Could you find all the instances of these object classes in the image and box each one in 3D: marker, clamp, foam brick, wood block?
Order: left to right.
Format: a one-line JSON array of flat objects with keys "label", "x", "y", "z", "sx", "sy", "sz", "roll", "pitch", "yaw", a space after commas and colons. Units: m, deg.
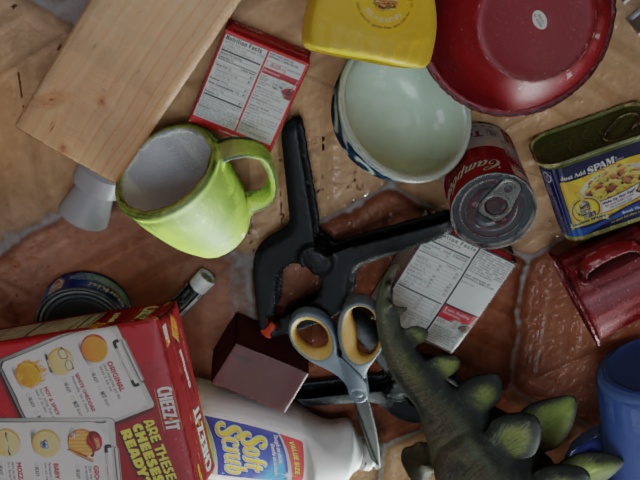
[{"label": "wood block", "x": -0.136, "y": -0.159, "z": 0.811, "sx": 0.090, "sy": 0.091, "sz": 0.206, "roll": 31, "pitch": 115, "yaw": -17}, {"label": "marker", "x": -0.141, "y": 0.072, "z": 0.985, "sx": 0.020, "sy": 0.020, "sz": 0.121, "roll": 37, "pitch": 113, "yaw": -20}, {"label": "foam brick", "x": -0.055, "y": 0.113, "z": 0.992, "sx": 0.078, "sy": 0.051, "sz": 0.053, "roll": 25, "pitch": 115, "yaw": -15}, {"label": "clamp", "x": -0.006, "y": 0.001, "z": 0.930, "sx": 0.164, "sy": 0.036, "sz": 0.210, "roll": 38, "pitch": 121, "yaw": -6}, {"label": "clamp", "x": 0.071, "y": 0.124, "z": 1.005, "sx": 0.171, "sy": 0.039, "sz": 0.120, "roll": 11, "pitch": 131, "yaw": -13}]

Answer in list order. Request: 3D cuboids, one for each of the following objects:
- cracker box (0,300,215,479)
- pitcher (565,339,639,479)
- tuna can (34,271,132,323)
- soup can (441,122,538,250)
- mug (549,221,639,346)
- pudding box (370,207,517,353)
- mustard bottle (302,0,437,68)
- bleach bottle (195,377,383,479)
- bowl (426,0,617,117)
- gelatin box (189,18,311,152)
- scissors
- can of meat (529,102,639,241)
[{"label": "cracker box", "x": -0.215, "y": 0.151, "z": 0.937, "sx": 0.214, "sy": 0.072, "sz": 0.164, "roll": -10, "pitch": 101, "yaw": 10}, {"label": "pitcher", "x": 0.322, "y": 0.217, "z": 1.020, "sx": 0.149, "sy": 0.145, "sz": 0.243, "roll": -23, "pitch": 116, "yaw": -15}, {"label": "tuna can", "x": -0.215, "y": 0.072, "z": 0.976, "sx": 0.086, "sy": 0.033, "sz": 0.086, "roll": 0, "pitch": 120, "yaw": -1}, {"label": "soup can", "x": 0.134, "y": -0.047, "z": 0.872, "sx": 0.068, "sy": 0.102, "sz": 0.068, "roll": 0, "pitch": 120, "yaw": -1}, {"label": "mug", "x": 0.253, "y": 0.029, "z": 0.919, "sx": 0.081, "sy": 0.093, "sz": 0.117, "roll": -28, "pitch": 149, "yaw": 8}, {"label": "pudding box", "x": 0.108, "y": 0.037, "z": 0.958, "sx": 0.090, "sy": 0.039, "sz": 0.114, "roll": 25, "pitch": 114, "yaw": -12}, {"label": "mustard bottle", "x": 0.049, "y": -0.226, "z": 0.773, "sx": 0.096, "sy": 0.058, "sz": 0.192, "roll": 8, "pitch": 97, "yaw": -15}, {"label": "bleach bottle", "x": -0.061, "y": 0.186, "z": 1.029, "sx": 0.250, "sy": 0.068, "sz": 0.103, "roll": 9, "pitch": 113, "yaw": -10}, {"label": "bowl", "x": 0.156, "y": -0.169, "z": 0.808, "sx": 0.162, "sy": 0.055, "sz": 0.162, "roll": -2, "pitch": 107, "yaw": -6}, {"label": "gelatin box", "x": -0.057, "y": -0.125, "z": 0.867, "sx": 0.073, "sy": 0.030, "sz": 0.089, "roll": 21, "pitch": 118, "yaw": -11}, {"label": "scissors", "x": 0.016, "y": 0.130, "z": 0.979, "sx": 0.096, "sy": 0.016, "sz": 0.202, "roll": 7, "pitch": 125, "yaw": 5}, {"label": "can of meat", "x": 0.238, "y": -0.056, "z": 0.895, "sx": 0.102, "sy": 0.057, "sz": 0.084, "roll": -20, "pitch": 121, "yaw": 11}]
